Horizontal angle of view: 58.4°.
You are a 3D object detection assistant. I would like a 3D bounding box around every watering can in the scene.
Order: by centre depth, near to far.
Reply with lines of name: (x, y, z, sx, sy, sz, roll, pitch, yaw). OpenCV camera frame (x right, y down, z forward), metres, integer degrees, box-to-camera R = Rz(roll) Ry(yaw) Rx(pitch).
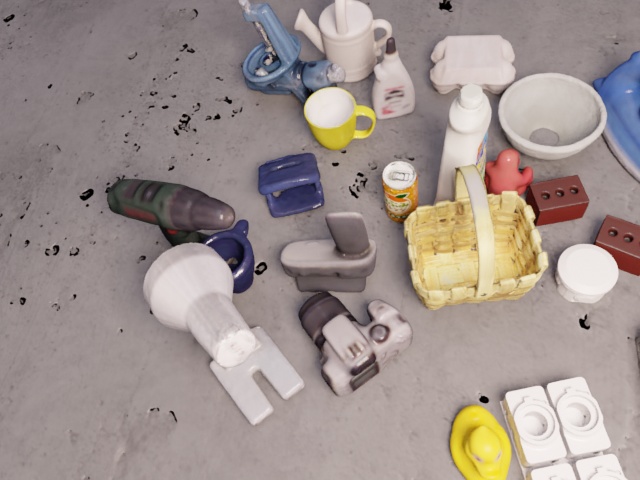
watering can: (0.041, -0.394, 1.055, 0.173, 0.194, 0.101, -15, 60, 2)

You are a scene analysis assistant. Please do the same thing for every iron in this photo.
iron: (0.528, -0.190, 0.889, 0.118, 0.142, 0.258, -13, 60, 3)

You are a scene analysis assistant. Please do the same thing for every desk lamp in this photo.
desk lamp: (-0.130, 0.126, 0.789, 0.118, 0.214, 0.202, -39, 62, -12)

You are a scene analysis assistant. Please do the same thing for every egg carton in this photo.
egg carton: (0.277, -0.319, 1.044, 0.150, 0.069, 0.107, 2, 62, 11)

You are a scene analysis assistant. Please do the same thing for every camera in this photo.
camera: (0.041, 0.128, 0.823, 0.143, 0.101, 0.136, -36, 62, -10)

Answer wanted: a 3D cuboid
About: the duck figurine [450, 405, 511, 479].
duck figurine: (0.207, 0.260, 0.731, 0.077, 0.086, 0.104, -10, 60, 5)

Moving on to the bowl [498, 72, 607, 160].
bowl: (0.379, -0.193, 0.955, 0.167, 0.075, 0.167, -4, 61, 8)

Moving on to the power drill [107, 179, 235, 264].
power drill: (-0.206, -0.020, 0.885, 0.229, 0.209, 0.076, 16, 66, 18)

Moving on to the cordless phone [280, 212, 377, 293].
cordless phone: (0.008, 0.003, 0.849, 0.147, 0.185, 0.094, -5, 61, 8)

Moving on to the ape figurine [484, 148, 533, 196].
ape figurine: (0.298, -0.110, 0.914, 0.077, 0.092, 0.076, 30, 70, 23)

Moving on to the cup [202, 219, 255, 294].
cup: (-0.136, 0.033, 0.909, 0.091, 0.095, 0.118, 16, 65, 18)

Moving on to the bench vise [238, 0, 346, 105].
bench vise: (-0.056, -0.342, 1.028, 0.207, 0.220, 0.121, 1, 62, 11)

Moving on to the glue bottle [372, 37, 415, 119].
glue bottle: (0.124, -0.281, 0.991, 0.078, 0.173, 0.037, -15, 60, 2)

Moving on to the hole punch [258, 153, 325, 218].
hole punch: (-0.054, -0.105, 0.973, 0.108, 0.091, 0.101, -14, 60, 2)
